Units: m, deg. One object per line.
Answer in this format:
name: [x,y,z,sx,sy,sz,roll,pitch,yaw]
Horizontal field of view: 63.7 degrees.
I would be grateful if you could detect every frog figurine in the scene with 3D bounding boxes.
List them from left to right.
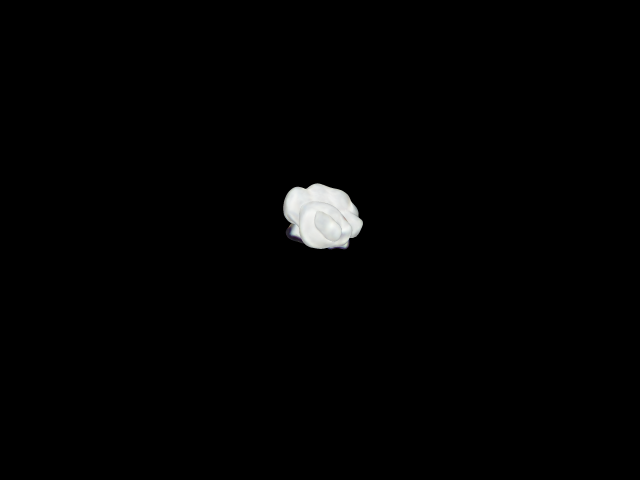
frog figurine: [0.003,-0.043,0.850,0.138,0.124,0.158,31,-10,6]
